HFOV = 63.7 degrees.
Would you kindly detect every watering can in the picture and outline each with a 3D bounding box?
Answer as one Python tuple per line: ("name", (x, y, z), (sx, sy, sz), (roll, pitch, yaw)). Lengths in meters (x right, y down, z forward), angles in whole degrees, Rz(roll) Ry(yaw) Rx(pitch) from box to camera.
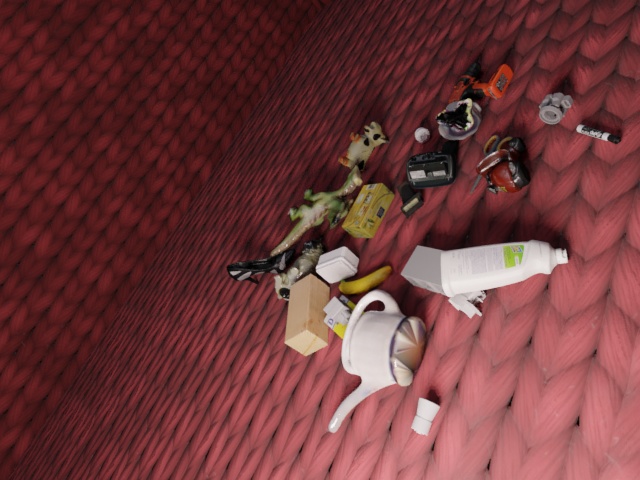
("watering can", (0.129, 0.286, 1.191), (0.103, 0.352, 0.223), (26, -19, -37))

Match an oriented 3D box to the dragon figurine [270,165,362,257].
("dragon figurine", (0.005, -0.087, 1.731), (0.121, 0.415, 0.243), (43, -17, -21))

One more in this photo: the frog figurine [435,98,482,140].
("frog figurine", (0.427, -0.366, 1.574), (0.123, 0.136, 0.160), (44, 18, 8))
